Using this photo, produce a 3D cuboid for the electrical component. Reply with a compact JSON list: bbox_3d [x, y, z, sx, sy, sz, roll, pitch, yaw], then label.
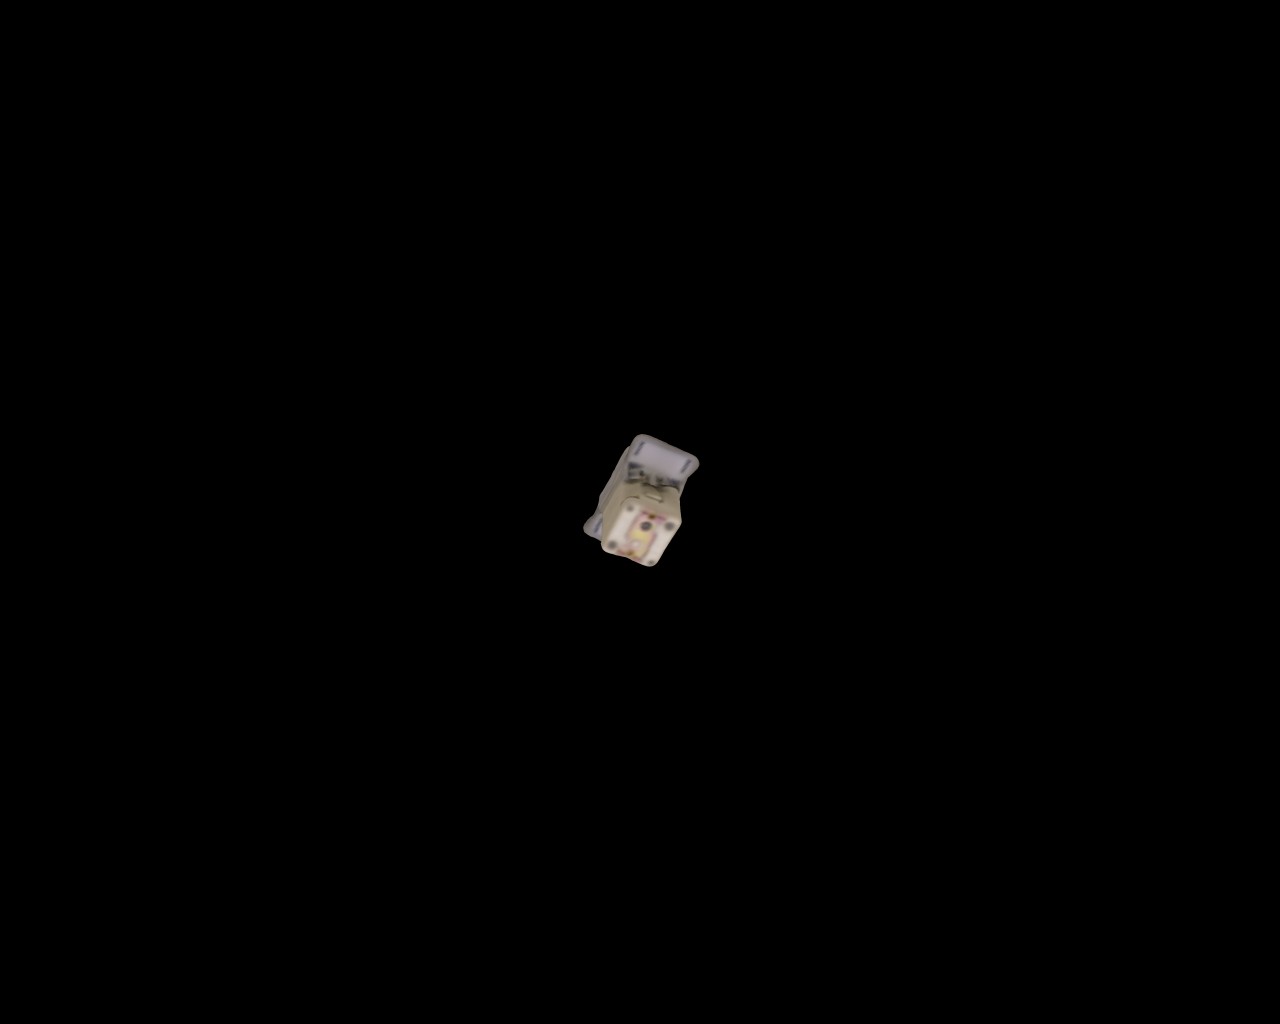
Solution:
[{"bbox_3d":[0.001,-0.003,0.650,0.042,0.080,0.064,21,32,-14],"label":"electrical component"}]
